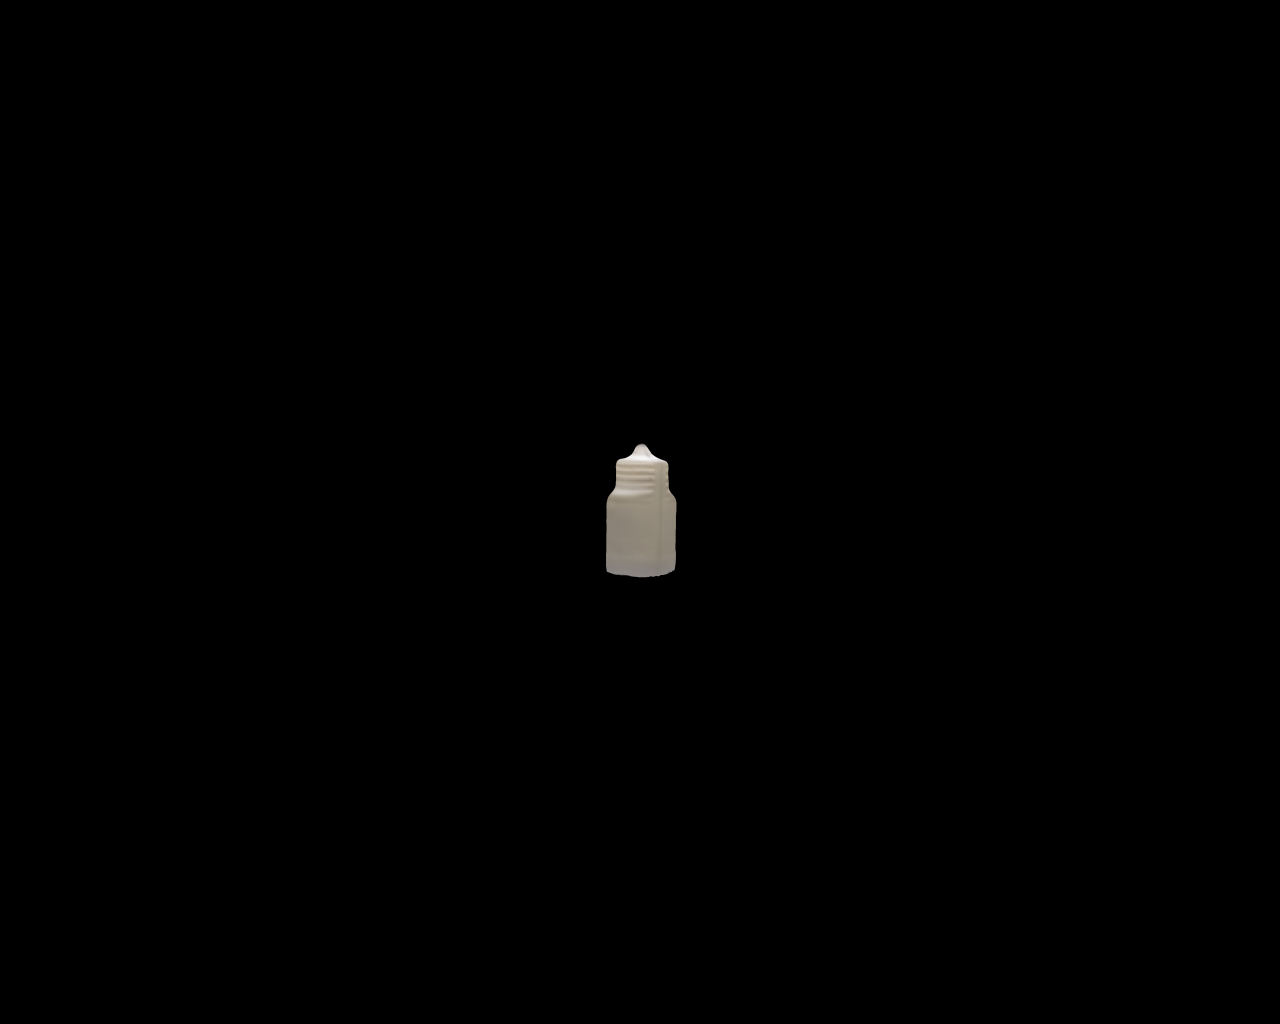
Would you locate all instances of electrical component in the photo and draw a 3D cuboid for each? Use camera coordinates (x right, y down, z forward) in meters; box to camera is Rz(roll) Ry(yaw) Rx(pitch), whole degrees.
[{"bbox_3d":[0.001,-0.003,0.650,0.043,0.081,0.043,0,5,0],"label":"electrical component"}]
